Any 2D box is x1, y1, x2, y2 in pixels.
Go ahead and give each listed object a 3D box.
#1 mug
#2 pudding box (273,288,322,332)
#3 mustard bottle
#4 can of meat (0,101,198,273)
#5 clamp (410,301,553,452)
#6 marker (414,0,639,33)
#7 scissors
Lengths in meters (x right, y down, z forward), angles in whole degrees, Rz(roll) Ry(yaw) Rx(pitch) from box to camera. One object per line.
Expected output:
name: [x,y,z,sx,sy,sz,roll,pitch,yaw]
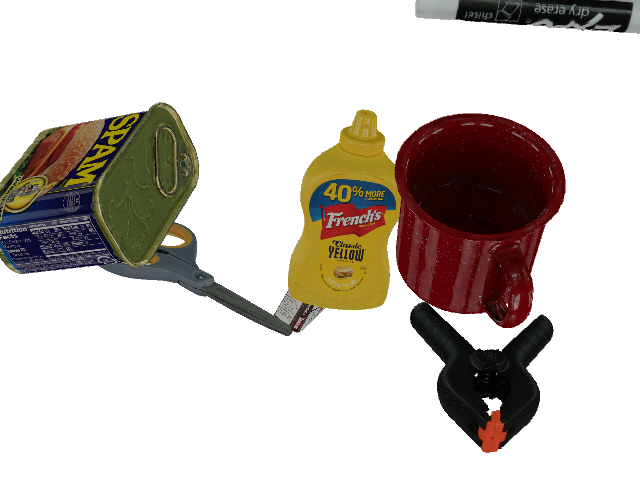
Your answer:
mug: [0.090,-0.003,0.603,0.093,0.117,0.081,-15,-36,-13]
pudding box: [0.001,0.046,1.241,0.039,0.090,0.113,35,33,9]
mustard bottle: [0.028,-0.029,0.989,0.096,0.192,0.058,7,27,-5]
can of meat: [-0.129,-0.028,0.604,0.084,0.057,0.102,-7,37,26]
clamp: [0.142,0.103,0.852,0.120,0.039,0.171,-4,33,-3]
marker: [0.097,-0.088,0.401,0.121,0.020,0.020,5,0,2]
scissors: [-0.091,0.024,0.851,0.202,0.016,0.096,17,30,22]
